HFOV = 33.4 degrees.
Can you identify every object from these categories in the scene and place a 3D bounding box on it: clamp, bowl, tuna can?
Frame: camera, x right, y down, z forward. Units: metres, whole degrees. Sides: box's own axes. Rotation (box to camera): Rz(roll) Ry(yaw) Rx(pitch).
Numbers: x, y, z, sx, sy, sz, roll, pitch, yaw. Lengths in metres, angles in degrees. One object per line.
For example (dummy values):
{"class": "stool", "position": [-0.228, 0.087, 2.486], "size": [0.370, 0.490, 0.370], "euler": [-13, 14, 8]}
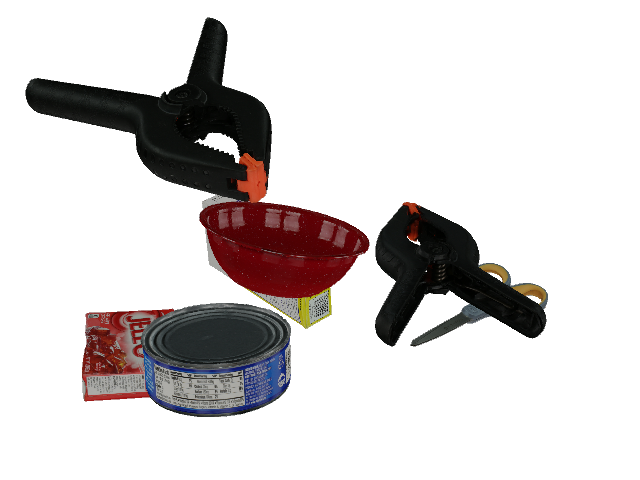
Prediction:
{"class": "clamp", "position": [0.096, 0.024, 0.793], "size": [0.120, 0.039, 0.171], "euler": [7, 32, -6]}
{"class": "bowl", "position": [-0.038, 0.012, 1.003], "size": [0.162, 0.055, 0.162], "euler": [10, 17, -3]}
{"class": "tuna can", "position": [-0.059, 0.068, 0.614], "size": [0.086, 0.034, 0.086], "euler": [-1, 19, 0]}
{"class": "clamp", "position": [-0.091, -0.095, 0.758], "size": [0.164, 0.036, 0.210], "euler": [-31, 47, -27]}

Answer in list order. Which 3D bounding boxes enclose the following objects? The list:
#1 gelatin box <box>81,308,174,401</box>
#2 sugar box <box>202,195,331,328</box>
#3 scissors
{"class": "gelatin box", "position": [-0.150, 0.089, 0.848], "size": [0.073, 0.030, 0.089], "euler": [-2, 29, -8]}
{"class": "sugar box", "position": [-0.061, 0.019, 1.201], "size": [0.048, 0.093, 0.176], "euler": [-26, 41, -31]}
{"class": "scissors", "position": [0.157, 0.066, 1.152], "size": [0.201, 0.016, 0.096], "euler": [-9, 39, -29]}
